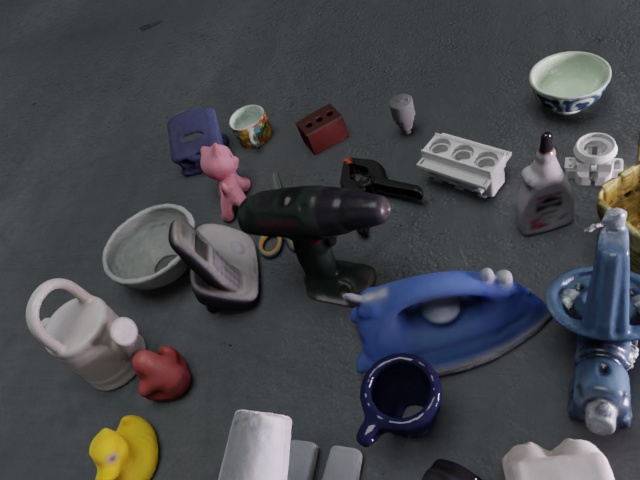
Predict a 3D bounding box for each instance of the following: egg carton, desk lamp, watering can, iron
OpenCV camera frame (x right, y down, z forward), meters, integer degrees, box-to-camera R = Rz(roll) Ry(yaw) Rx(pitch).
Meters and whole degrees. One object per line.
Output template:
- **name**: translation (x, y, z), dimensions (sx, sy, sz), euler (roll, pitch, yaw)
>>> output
- **egg carton**: translation (0.244, 0.273, 0.562), dimensions (0.107, 0.070, 0.150), euler (-11, 49, 12)
- **desk lamp**: translation (-0.048, 0.273, 0.575), dimensions (0.117, 0.214, 0.203), euler (0, 52, 21)
- **watering can**: translation (-0.333, 0.128, 0.817), dimensions (0.172, 0.194, 0.101), euler (-15, 48, 9)
- **iron**: translation (0.156, 0.081, 0.706), dimensions (0.258, 0.142, 0.118), euler (-15, 48, 9)

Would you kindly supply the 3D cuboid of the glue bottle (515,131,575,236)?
- **glue bottle**: translation (0.299, -0.077, 0.762), dimensions (0.078, 0.173, 0.037), euler (-20, 48, 5)

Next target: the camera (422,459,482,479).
- **camera**: translation (0.128, 0.297, 0.565), dimensions (0.142, 0.101, 0.137), euler (17, 60, 31)

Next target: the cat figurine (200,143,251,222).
- **cat figurine**: translation (-0.170, -0.115, 1.009), dimensions (0.067, 0.118, 0.127), euler (-22, 48, 2)

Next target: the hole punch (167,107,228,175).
- **hole punch**: translation (-0.238, -0.194, 1.118), dimensions (0.108, 0.091, 0.101), euler (-15, 48, 9)

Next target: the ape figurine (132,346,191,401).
- **ape figurine**: translation (-0.228, 0.182, 0.802), dimensions (0.075, 0.092, 0.078), euler (24, 63, 34)

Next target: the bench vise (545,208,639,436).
- **bench vise**: translation (0.307, 0.085, 0.592), dimensions (0.121, 0.220, 0.207), euler (-11, 49, 12)

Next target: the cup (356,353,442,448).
- **cup**: translation (0.092, 0.202, 0.662), dimensions (0.091, 0.095, 0.118), euler (29, 67, 37)

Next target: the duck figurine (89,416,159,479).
- **duck figurine**: translation (-0.261, 0.273, 0.743), dimensions (0.077, 0.086, 0.104), euler (-11, 49, 12)

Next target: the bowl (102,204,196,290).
- **bowl**: translation (-0.272, 0.023, 0.962), dimensions (0.167, 0.075, 0.167), euler (-10, 49, 13)

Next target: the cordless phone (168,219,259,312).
- **cordless phone**: translation (-0.164, 0.011, 0.856), dimensions (0.094, 0.185, 0.147), euler (-18, 48, 6)

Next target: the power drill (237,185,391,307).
- **power drill**: translation (0.007, 0.003, 0.782), dimensions (0.228, 0.209, 0.076), euler (8, 55, 26)
